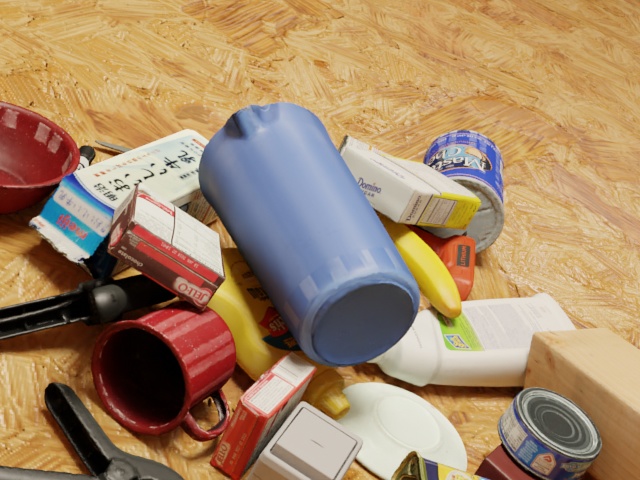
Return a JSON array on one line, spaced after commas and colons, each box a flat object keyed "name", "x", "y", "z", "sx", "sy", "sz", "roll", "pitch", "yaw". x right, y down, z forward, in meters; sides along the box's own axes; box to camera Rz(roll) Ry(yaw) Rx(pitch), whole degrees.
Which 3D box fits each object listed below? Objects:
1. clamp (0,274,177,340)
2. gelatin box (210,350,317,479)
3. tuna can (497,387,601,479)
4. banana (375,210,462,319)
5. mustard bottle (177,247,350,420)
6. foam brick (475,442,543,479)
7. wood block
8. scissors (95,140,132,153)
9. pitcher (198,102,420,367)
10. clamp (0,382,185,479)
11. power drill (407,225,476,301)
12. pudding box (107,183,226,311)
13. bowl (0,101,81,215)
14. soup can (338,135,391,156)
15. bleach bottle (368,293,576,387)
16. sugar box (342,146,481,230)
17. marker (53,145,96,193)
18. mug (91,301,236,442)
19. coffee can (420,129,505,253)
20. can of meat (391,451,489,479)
[{"name": "clamp", "x": -0.172, "y": 0.049, "z": 0.855, "sx": 0.209, "sy": 0.165, "sz": 0.036, "roll": -14, "pitch": 93, "yaw": -57}, {"name": "gelatin box", "x": -0.045, "y": 0.139, "z": 0.850, "sx": 0.030, "sy": 0.073, "sz": 0.089, "roll": 33, "pitch": 32, "yaw": 12}, {"name": "tuna can", "x": 0.200, "y": 0.169, "z": 0.926, "sx": 0.086, "sy": 0.034, "sz": 0.086, "roll": 20, "pitch": 30, "yaw": -13}, {"name": "banana", "x": 0.072, "y": 0.008, "z": 1.074, "sx": 0.198, "sy": 0.037, "sz": 0.069, "roll": 38, "pitch": 38, "yaw": 17}, {"name": "mustard bottle", "x": -0.041, "y": 0.087, "z": 0.946, "sx": 0.192, "sy": 0.058, "sz": 0.096, "roll": 45, "pitch": 28, "yaw": 27}, {"name": "foam brick", "x": 0.167, "y": 0.209, "z": 0.928, "sx": 0.051, "sy": 0.053, "sz": 0.078, "roll": 39, "pitch": 32, "yaw": 20}, {"name": "wood block", "x": 0.279, "y": 0.163, "z": 0.972, "sx": 0.090, "sy": 0.090, "sz": 0.206, "roll": -2, "pitch": 19, "yaw": -21}, {"name": "scissors", "x": -0.136, "y": -0.066, "z": 1.145, "sx": 0.201, "sy": 0.016, "sz": 0.096, "roll": 6, "pitch": 36, "yaw": -31}, {"name": "pitcher", "x": -0.006, "y": 0.001, "z": 0.944, "sx": 0.149, "sy": 0.145, "sz": 0.243, "roll": 10, "pitch": 33, "yaw": -34}, {"name": "clamp", "x": -0.150, "y": 0.168, "z": 0.761, "sx": 0.171, "sy": 0.039, "sz": 0.120, "roll": 28, "pitch": 36, "yaw": -8}, {"name": "power drill", "x": 0.073, "y": 0.012, "z": 1.148, "sx": 0.187, "sy": 0.057, "sz": 0.184, "roll": 25, "pitch": 34, "yaw": -5}, {"name": "pudding box", "x": -0.125, "y": 0.003, "z": 0.874, "sx": 0.090, "sy": 0.039, "sz": 0.113, "roll": 35, "pitch": 13, "yaw": -17}, {"name": "bowl", "x": -0.304, "y": -0.070, "z": 0.976, "sx": 0.162, "sy": 0.055, "sz": 0.162, "roll": 16, "pitch": 29, "yaw": -9}, {"name": "soup can", "x": 0.062, "y": -0.073, "z": 1.258, "sx": 0.102, "sy": 0.069, "sz": 0.068, "roll": 24, "pitch": 31, "yaw": -3}, {"name": "bleach bottle", "x": 0.142, "y": 0.100, "z": 1.065, "sx": 0.250, "sy": 0.068, "sz": 0.103, "roll": 4, "pitch": 38, "yaw": -30}, {"name": "sugar box", "x": 0.094, "y": -0.052, "z": 1.125, "sx": 0.093, "sy": 0.048, "sz": 0.175, "roll": 35, "pitch": 17, "yaw": 27}, {"name": "marker", "x": -0.244, "y": -0.061, "z": 1.052, "sx": 0.020, "sy": 0.020, "sz": 0.121, "roll": 22, "pitch": 31, "yaw": -9}, {"name": "mug", "x": -0.112, "y": 0.106, "z": 0.843, "sx": 0.117, "sy": 0.093, "sz": 0.081, "roll": 52, "pitch": 30, "yaw": 6}, {"name": "coffee can", "x": 0.170, "y": -0.059, "z": 1.284, "sx": 0.103, "sy": 0.103, "sz": 0.140, "roll": 24, "pitch": 30, "yaw": -5}, {"name": "can of meat", "x": 0.105, "y": 0.227, "z": 0.849, "sx": 0.083, "sy": 0.057, "sz": 0.102, "roll": 20, "pitch": 31, "yaw": -15}]
